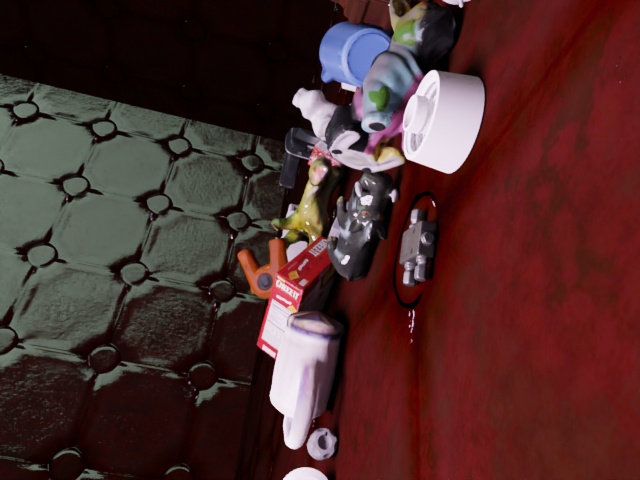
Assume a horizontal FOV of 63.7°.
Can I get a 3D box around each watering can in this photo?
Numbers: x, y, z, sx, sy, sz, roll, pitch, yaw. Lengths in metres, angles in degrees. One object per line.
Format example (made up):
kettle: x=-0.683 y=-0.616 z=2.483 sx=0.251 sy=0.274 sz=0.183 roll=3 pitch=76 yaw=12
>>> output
watering can: x=-0.031 y=0.234 z=0.935 sx=0.347 sy=0.104 sz=0.225 roll=153 pitch=130 yaw=-85

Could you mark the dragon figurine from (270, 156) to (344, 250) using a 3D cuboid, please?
dragon figurine: x=0.004 y=-0.061 z=1.210 sx=0.246 sy=0.123 sz=0.404 roll=-59 pitch=-14 yaw=-15

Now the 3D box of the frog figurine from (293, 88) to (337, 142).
frog figurine: x=0.006 y=-0.306 z=1.280 sx=0.120 sy=0.159 sz=0.141 roll=109 pitch=169 yaw=-49
